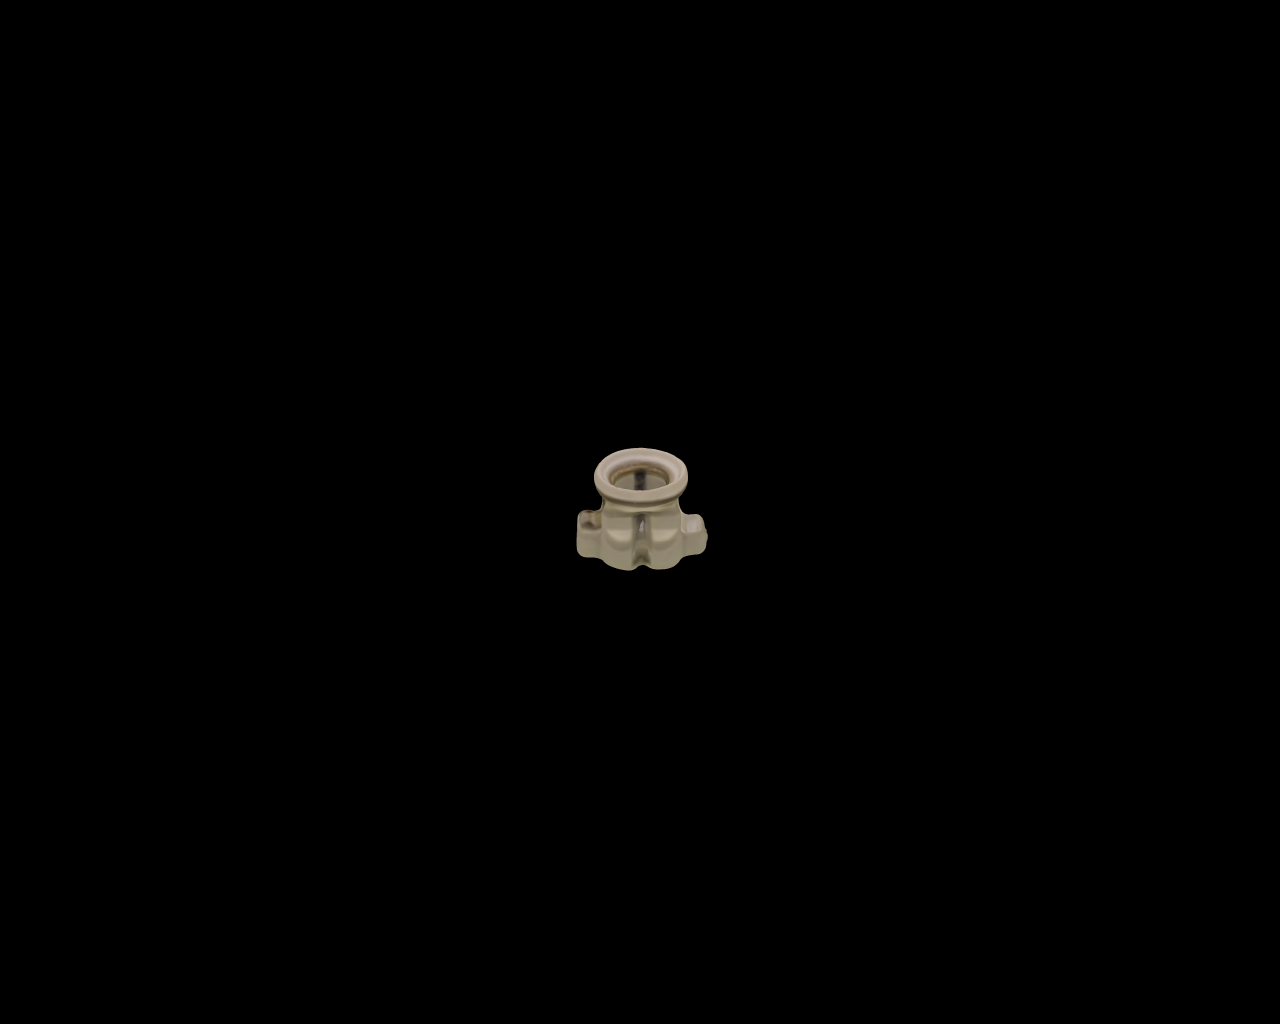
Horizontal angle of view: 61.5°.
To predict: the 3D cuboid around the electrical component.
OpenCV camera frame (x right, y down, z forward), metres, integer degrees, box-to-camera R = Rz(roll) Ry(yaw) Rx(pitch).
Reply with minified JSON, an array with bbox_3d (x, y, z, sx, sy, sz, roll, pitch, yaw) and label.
[{"bbox_3d":[0.001,-0.003,0.650,0.078,0.056,0.058,0,32,0],"label":"electrical component"}]
